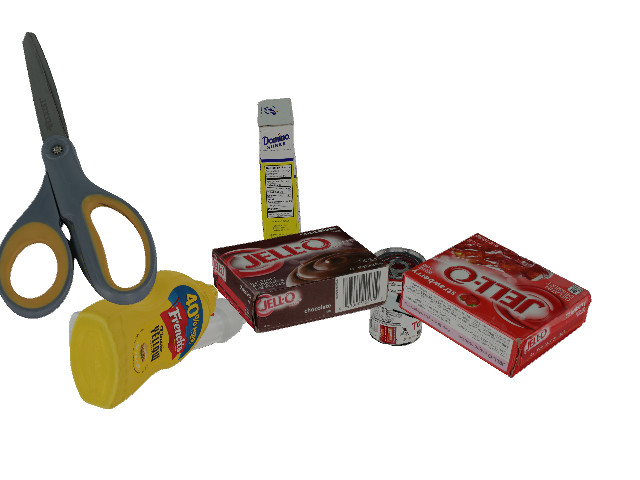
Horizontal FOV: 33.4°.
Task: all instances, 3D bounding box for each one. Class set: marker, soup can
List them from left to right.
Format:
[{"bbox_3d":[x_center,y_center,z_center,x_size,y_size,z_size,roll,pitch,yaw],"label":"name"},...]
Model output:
[{"bbox_3d":[0.092,0.069,1.299,0.068,0.102,0.068,0,30,0],"label":"soup can"},{"bbox_3d":[0.090,0.066,1.039,0.121,0.020,0.020,19,1,3],"label":"marker"}]

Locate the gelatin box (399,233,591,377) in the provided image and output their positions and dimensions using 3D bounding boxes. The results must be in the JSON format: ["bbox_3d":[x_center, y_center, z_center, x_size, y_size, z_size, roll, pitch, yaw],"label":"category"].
[{"bbox_3d":[0.104,0.036,0.640,0.073,0.030,0.089,-26,43,-38],"label":"gelatin box"}]

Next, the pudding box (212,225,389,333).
[{"bbox_3d":[-0.016,0.027,0.822,0.113,0.039,0.090,-9,25,-24],"label":"pudding box"}]

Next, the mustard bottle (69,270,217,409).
[{"bbox_3d":[-0.159,0.082,1.029,0.058,0.096,0.191,11,22,26],"label":"mustard bottle"}]

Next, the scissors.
[{"bbox_3d":[-0.164,-0.035,0.612,0.096,0.202,0.016,-31,-26,-15],"label":"scissors"}]

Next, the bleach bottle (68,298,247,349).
[{"bbox_3d":[-0.205,0.117,1.445,0.250,0.068,0.103,-10,25,-41],"label":"bleach bottle"}]

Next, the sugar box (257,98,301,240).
[{"bbox_3d":[-0.049,-0.068,1.243,0.048,0.176,0.093,-6,26,-1],"label":"sugar box"}]
